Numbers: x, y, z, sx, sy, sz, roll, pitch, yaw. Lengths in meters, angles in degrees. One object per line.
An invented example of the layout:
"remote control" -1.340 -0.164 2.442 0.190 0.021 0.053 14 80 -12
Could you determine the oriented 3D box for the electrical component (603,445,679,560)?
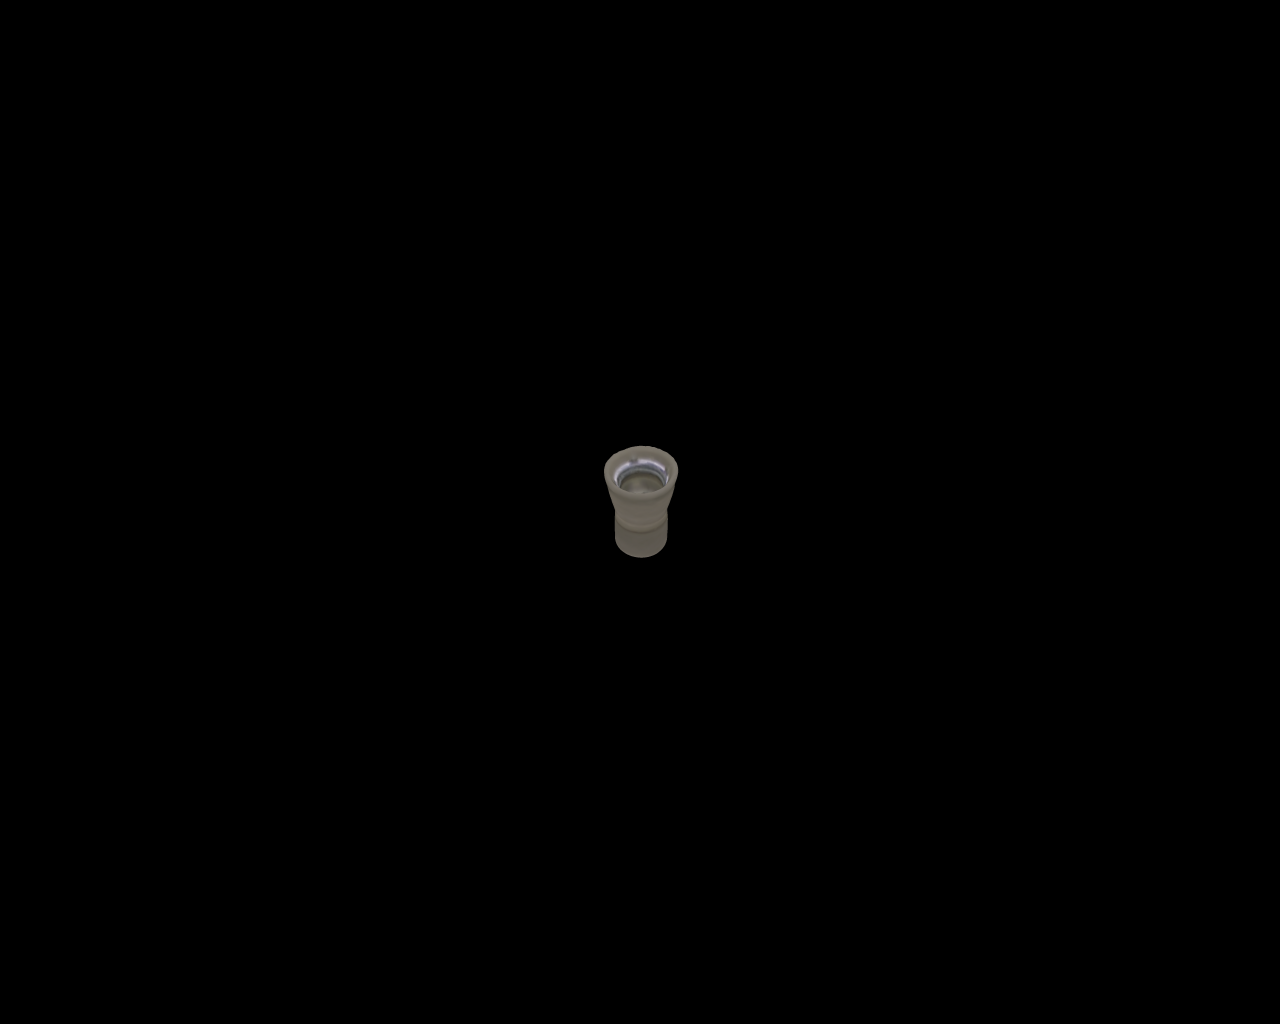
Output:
"electrical component" 0.001 -0.003 0.650 0.044 0.044 0.065 0 -45 0
